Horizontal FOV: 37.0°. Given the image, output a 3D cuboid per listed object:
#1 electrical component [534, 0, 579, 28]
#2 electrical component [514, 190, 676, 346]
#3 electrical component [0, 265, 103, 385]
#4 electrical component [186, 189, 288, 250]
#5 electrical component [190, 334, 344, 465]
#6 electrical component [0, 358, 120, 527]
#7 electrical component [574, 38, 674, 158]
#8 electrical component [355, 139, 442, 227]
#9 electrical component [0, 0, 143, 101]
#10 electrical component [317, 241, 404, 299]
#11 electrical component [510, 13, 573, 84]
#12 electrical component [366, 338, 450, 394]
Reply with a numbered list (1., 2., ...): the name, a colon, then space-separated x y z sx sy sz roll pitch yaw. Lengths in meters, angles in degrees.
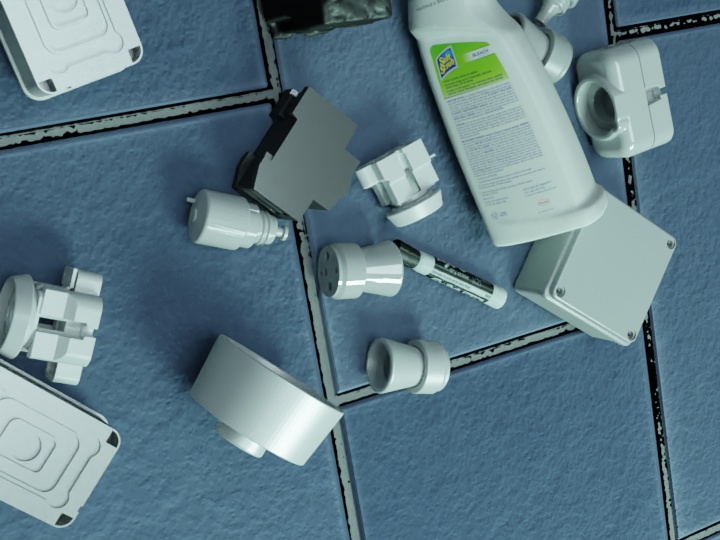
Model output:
1. electrical component: 0.169 -0.233 0.913 0.035 0.035 0.061 37 81 -25
2. electrical component: 0.207 -0.005 0.944 0.109 0.056 0.108 29 82 -27
3. electrical component: -0.214 0.034 0.730 0.057 0.058 0.078 14 89 -31
4. electrical component: -0.091 -0.034 0.796 0.078 0.040 0.040 11 90 -28
5. electrical component: -0.073 0.101 0.784 0.108 0.108 0.060 35 85 -26
6. electrical component: -0.231 0.113 0.728 0.113 0.057 0.078 36 78 -26
7. electrical component: 0.228 -0.149 0.942 0.059 0.054 0.095 -21 105 -24
8. electrical component: 0.035 -0.068 0.855 0.066 0.048 0.055 -31 101 -21
9. electrical component: -0.203 -0.177 0.713 0.078 0.057 0.113 -27 107 -23
10. electrical component: 0.000 0.000 0.844 0.055 0.045 0.045 -3 96 -27
11. electrical component: 0.144 -0.184 0.899 0.055 0.045 0.045 19 86 -28
12. electrical component: 0.039 0.078 0.872 0.055 0.045 0.045 4 93 -28
